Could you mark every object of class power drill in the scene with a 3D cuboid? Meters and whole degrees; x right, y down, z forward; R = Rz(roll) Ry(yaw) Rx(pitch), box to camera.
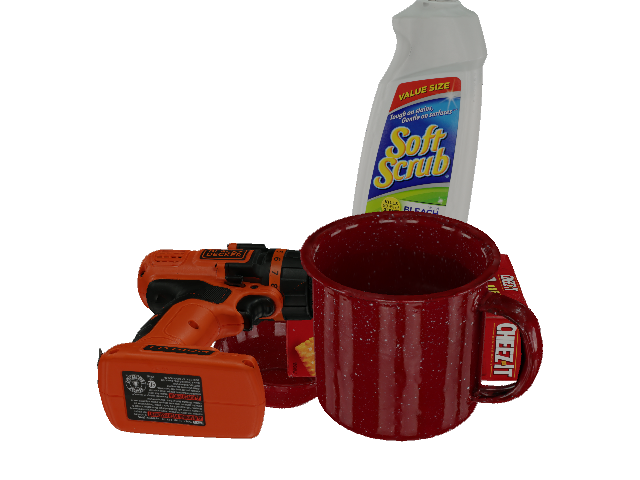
[{"bbox_3d":[-0.053,0.059,0.712,0.184,0.057,0.187,0,22,11],"label":"power drill"}]

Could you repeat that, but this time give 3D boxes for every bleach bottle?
[{"bbox_3d":[0.077,-0.089,0.863,0.103,0.251,0.068,9,21,13],"label":"bleach bottle"}]

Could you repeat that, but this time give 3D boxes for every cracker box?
[{"bbox_3d":[0.079,0.069,1.006,0.213,0.072,0.164,2,20,2],"label":"cracker box"}]

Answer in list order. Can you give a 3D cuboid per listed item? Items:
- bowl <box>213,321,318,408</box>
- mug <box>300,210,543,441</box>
[{"bbox_3d":[-0.048,0.154,1.284,0.162,0.055,0.162,2,25,-1],"label":"bowl"},{"bbox_3d":[0.048,0.043,0.507,0.117,0.081,0.093,11,29,24],"label":"mug"}]
